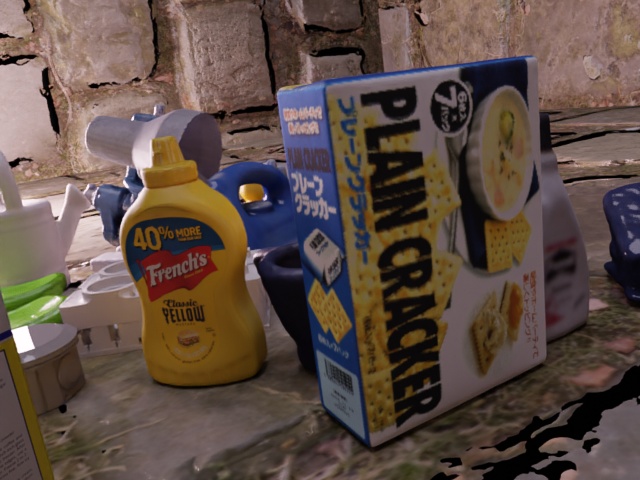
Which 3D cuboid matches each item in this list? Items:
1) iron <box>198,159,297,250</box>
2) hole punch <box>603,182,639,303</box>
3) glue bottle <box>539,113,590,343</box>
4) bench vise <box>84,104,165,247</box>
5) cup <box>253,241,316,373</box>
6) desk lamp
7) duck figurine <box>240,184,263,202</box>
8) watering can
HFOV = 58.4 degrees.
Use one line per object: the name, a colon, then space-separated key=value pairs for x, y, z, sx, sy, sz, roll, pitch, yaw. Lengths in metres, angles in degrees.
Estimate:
iron: x=-0.084 y=-0.041 z=0.749 sx=0.118 sy=0.141 sz=0.259 roll=0 pitch=17 yaw=26
hole punch: x=0.311 y=-0.001 z=0.497 sx=0.108 sy=0.091 sz=0.101 roll=-4 pitch=15 yaw=13
glue bottle: x=0.170 y=-0.009 z=0.438 sx=0.078 sy=0.173 sz=0.037 roll=-17 pitch=17 yaw=-30
bench vise: x=-0.295 y=-0.101 z=0.926 sx=0.207 sy=0.220 sz=0.121 roll=-9 pitch=15 yaw=-3
cup: x=-0.007 y=0.052 z=0.453 sx=0.117 sy=0.095 sz=0.092 roll=6 pitch=20 yaw=41
desk lamp: x=-0.229 y=-0.068 z=0.780 sx=0.202 sy=0.214 sz=0.118 roll=-2 pitch=16 yaw=20
duck figurine: x=-0.112 y=-0.068 z=0.972 sx=0.077 sy=0.086 sz=0.105 roll=-4 pitch=15 yaw=14
watering can: x=-0.391 y=-0.026 z=0.743 sx=0.100 sy=0.194 sz=0.173 roll=2 pitch=18 yaw=31
